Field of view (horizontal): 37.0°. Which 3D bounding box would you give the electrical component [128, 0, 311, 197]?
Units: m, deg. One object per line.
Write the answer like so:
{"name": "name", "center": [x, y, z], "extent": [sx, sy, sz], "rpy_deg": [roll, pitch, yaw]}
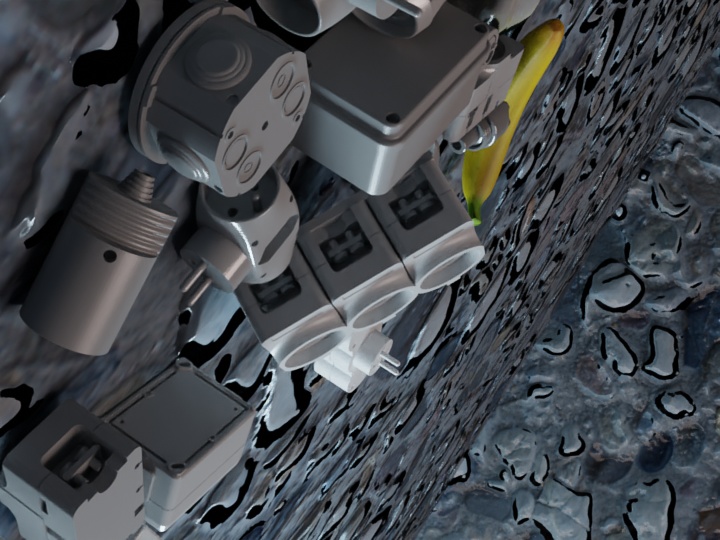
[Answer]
{"name": "electrical component", "center": [-0.063, -0.077, 0.489], "extent": [0.080, 0.051, 0.080], "rpy_deg": [-52, 164, -22]}

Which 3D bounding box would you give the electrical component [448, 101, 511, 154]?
{"name": "electrical component", "center": [0.099, -0.123, 0.921], "extent": [0.062, 0.043, 0.043], "rpy_deg": [-45, 160, -36]}

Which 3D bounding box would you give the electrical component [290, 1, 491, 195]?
{"name": "electrical component", "center": [0.016, -0.109, 0.623], "extent": [0.113, 0.078, 0.057], "rpy_deg": [-48, 165, -33]}

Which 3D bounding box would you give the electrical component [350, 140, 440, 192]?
{"name": "electrical component", "center": [0.018, -0.069, 0.773], "extent": [0.079, 0.043, 0.077], "rpy_deg": [-61, 164, 10]}

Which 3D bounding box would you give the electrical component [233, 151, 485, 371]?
{"name": "electrical component", "center": [0.000, 0.000, 0.698], "extent": [0.150, 0.061, 0.089], "rpy_deg": [-30, 163, 0]}

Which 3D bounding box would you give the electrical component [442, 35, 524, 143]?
{"name": "electrical component", "center": [0.078, -0.145, 0.799], "extent": [0.089, 0.050, 0.055], "rpy_deg": [-43, 158, -43]}

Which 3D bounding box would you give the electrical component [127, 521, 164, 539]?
{"name": "electrical component", "center": [-0.170, 0.192, 0.675], "extent": [0.099, 0.048, 0.099], "rpy_deg": [-53, 164, -18]}

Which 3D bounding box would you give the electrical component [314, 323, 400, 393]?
{"name": "electrical component", "center": [0.003, 0.066, 0.928], "extent": [0.052, 0.074, 0.138], "rpy_deg": [-51, 163, -25]}

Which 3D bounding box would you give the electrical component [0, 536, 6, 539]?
{"name": "electrical component", "center": [-0.193, 0.143, 0.502], "extent": [0.047, 0.055, 0.055], "rpy_deg": [-60, 165, -9]}

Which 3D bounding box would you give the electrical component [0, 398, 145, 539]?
{"name": "electrical component", "center": [-0.153, 0.116, 0.570], "extent": [0.050, 0.056, 0.089], "rpy_deg": [-47, 161, -35]}

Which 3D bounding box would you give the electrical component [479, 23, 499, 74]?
{"name": "electrical component", "center": [0.055, -0.151, 0.688], "extent": [0.044, 0.065, 0.044], "rpy_deg": [-52, 163, -22]}

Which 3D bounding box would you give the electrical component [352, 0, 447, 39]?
{"name": "electrical component", "center": [0.024, -0.164, 0.583], "extent": [0.057, 0.058, 0.078], "rpy_deg": [-57, 165, -15]}

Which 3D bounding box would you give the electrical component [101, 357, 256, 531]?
{"name": "electrical component", "center": [-0.119, 0.111, 0.655], "extent": [0.096, 0.062, 0.061], "rpy_deg": [-39, 156, -50]}

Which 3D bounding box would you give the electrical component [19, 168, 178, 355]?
{"name": "electrical component", "center": [-0.114, -0.008, 0.479], "extent": [0.081, 0.043, 0.043], "rpy_deg": [-61, 165, 9]}

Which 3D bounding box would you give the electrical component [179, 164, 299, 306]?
{"name": "electrical component", "center": [-0.072, -0.014, 0.594], "extent": [0.079, 0.043, 0.077], "rpy_deg": [-53, 164, -20]}

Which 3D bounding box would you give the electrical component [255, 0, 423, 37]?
{"name": "electrical component", "center": [0.001, -0.144, 0.507], "extent": [0.077, 0.079, 0.043], "rpy_deg": [-52, 163, -21]}
